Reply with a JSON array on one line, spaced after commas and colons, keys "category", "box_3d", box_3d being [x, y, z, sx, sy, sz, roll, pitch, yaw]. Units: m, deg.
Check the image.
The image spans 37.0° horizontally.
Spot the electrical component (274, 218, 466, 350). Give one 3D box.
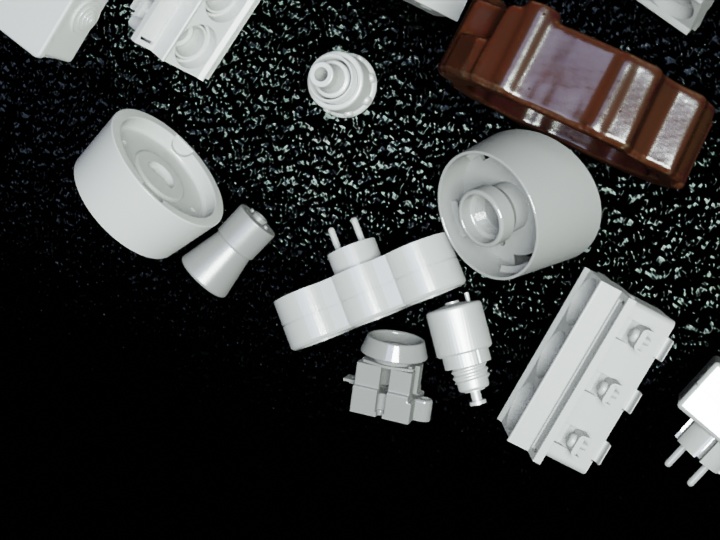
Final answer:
[{"category": "electrical component", "box_3d": [0.000, 0.000, 0.773, 0.138, 0.052, 0.073, -23, 84, 17]}]

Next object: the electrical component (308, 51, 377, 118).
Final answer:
[{"category": "electrical component", "box_3d": [-0.018, -0.135, 0.770, 0.048, 0.062, 0.048, 0, 92, 17]}]

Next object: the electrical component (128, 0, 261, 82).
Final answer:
[{"category": "electrical component", "box_3d": [-0.114, -0.212, 0.797, 0.063, 0.079, 0.121, 44, 104, 34]}]

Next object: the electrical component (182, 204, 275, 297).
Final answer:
[{"category": "electrical component", "box_3d": [-0.096, -0.017, 0.809, 0.065, 0.044, 0.044, -45, 79, 8]}]

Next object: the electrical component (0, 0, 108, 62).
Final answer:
[{"category": "electrical component", "box_3d": [-0.249, -0.223, 0.847, 0.100, 0.048, 0.099, 38, 102, 13]}]

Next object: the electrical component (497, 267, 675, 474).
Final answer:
[{"category": "electrical component", "box_3d": [0.152, 0.069, 0.720, 0.063, 0.078, 0.121, 27, 100, -7]}]

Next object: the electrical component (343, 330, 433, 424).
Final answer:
[{"category": "electrical component", "box_3d": [0.022, 0.075, 0.772, 0.066, 0.048, 0.055, 11, 102, 17]}]

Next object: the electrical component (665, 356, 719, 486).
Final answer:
[{"category": "electrical component", "box_3d": [0.234, 0.107, 0.705, 0.066, 0.047, 0.076, 42, 103, 12]}]

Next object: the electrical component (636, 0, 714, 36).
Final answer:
[{"category": "electrical component", "box_3d": [0.187, -0.219, 0.699, 0.121, 0.078, 0.063, 40, 82, 13]}]

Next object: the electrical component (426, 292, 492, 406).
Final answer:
[{"category": "electrical component", "box_3d": [0.074, 0.056, 0.758, 0.040, 0.040, 0.078, -15, 87, 17]}]

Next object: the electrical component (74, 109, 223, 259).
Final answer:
[{"category": "electrical component", "box_3d": [-0.161, -0.058, 0.796, 0.060, 0.108, 0.108, -38, 80, 21]}]

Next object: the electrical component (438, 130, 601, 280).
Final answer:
[{"category": "electrical component", "box_3d": [0.103, -0.043, 0.722, 0.099, 0.064, 0.099, 30, 132, 40]}]

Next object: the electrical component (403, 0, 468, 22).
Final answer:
[{"category": "electrical component", "box_3d": [0.001, -0.257, 0.725, 0.186, 0.060, 0.105, 23, 99, -14]}]
